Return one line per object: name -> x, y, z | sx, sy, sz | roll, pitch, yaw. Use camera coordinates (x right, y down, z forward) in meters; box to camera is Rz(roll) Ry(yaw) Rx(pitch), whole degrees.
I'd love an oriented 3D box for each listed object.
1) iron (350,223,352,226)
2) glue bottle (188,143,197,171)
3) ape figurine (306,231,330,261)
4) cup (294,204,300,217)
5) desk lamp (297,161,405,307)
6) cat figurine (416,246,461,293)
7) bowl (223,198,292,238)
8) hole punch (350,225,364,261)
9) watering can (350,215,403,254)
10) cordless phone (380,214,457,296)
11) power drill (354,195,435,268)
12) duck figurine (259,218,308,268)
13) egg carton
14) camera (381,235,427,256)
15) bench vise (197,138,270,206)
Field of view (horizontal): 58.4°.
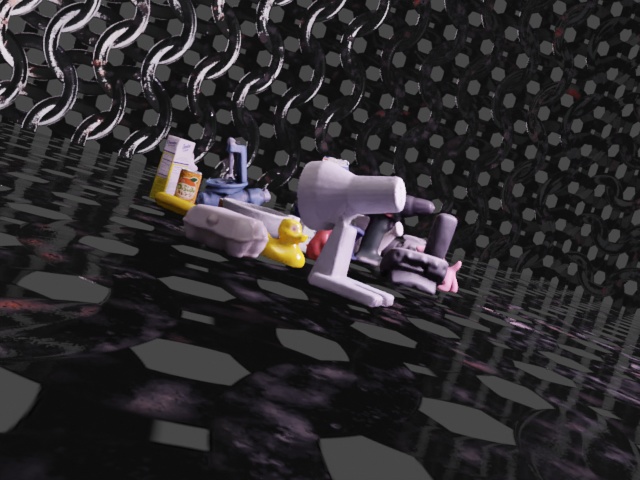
iron -> 0.067, -0.050, 1.757 | 0.259, 0.141, 0.118 | 15, 5, -17
glue bottle -> -0.383, -0.191, 1.632 | 0.037, 0.173, 0.078 | 21, 7, 39
ape figurine -> 0.012, 0.005, 1.283 | 0.076, 0.092, 0.077 | 15, 5, -15
cup -> -0.030, -0.042, 1.623 | 0.117, 0.095, 0.092 | 22, 7, 42
desk lamp -> 0.049, -0.018, 0.968 | 0.202, 0.213, 0.118 | 19, 6, 25
cat figurine -> 0.302, 0.062, 1.465 | 0.127, 0.118, 0.067 | 21, 7, 38
bowl -> -0.153, -0.041, 1.329 | 0.167, 0.075, 0.167 | 17, 5, -1
hole punch -> 0.043, -0.004, 1.481 | 0.109, 0.091, 0.100 | 14, 6, -31
watering can -> 0.156, -0.040, 1.650 | 0.172, 0.194, 0.101 | 18, 5, 12
cordless phone -> 0.227, 0.020, 1.302 | 0.148, 0.185, 0.094 | 16, 5, -13
power drill -> 0.177, -0.032, 1.552 | 0.228, 0.208, 0.076 | 19, 6, 25
duck figurine -> -0.069, -0.001, 1.117 | 0.104, 0.086, 0.078 | 20, 6, 27
egg carton -> -0.174, -0.018, 1.051 | 0.150, 0.069, 0.107 | 19, 6, 24
camera -> 0.254, 0.033, 1.716 | 0.136, 0.101, 0.144 | 19, 6, 26
bench vise -> -0.239, -0.175, 1.663 | 0.121, 0.220, 0.208 | 21, 7, 38
